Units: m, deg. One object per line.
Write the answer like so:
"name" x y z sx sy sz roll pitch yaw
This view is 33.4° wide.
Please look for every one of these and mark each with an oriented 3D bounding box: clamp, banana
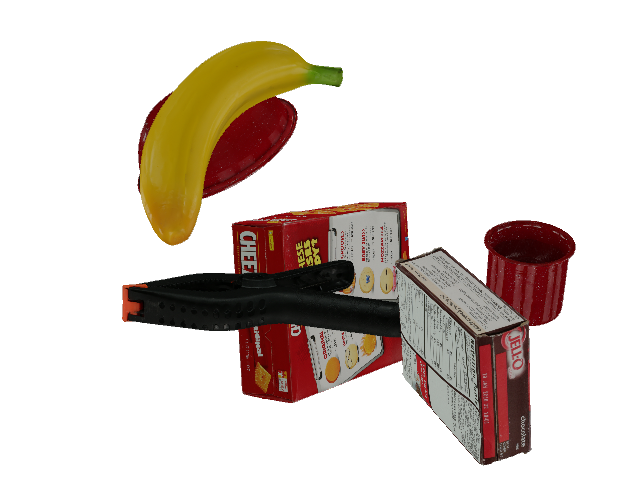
"clamp" -0.040 0.046 0.802 0.209 0.036 0.165 -2 11 -22
"banana" -0.057 -0.070 0.615 0.070 0.037 0.197 20 44 18

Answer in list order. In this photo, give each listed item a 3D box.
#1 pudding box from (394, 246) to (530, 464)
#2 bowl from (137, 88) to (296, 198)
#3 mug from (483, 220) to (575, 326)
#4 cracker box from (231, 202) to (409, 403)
"pudding box" 0.085 0.067 0.649 0.039 0.090 0.114 -14 27 -18
"bowl" -0.105 -0.103 0.961 0.162 0.055 0.162 -20 32 13
"mug" 0.214 0.030 1.130 0.093 0.081 0.117 -5 31 -7
"cracker box" 0.007 0.052 1.041 0.072 0.164 0.213 1 7 36
